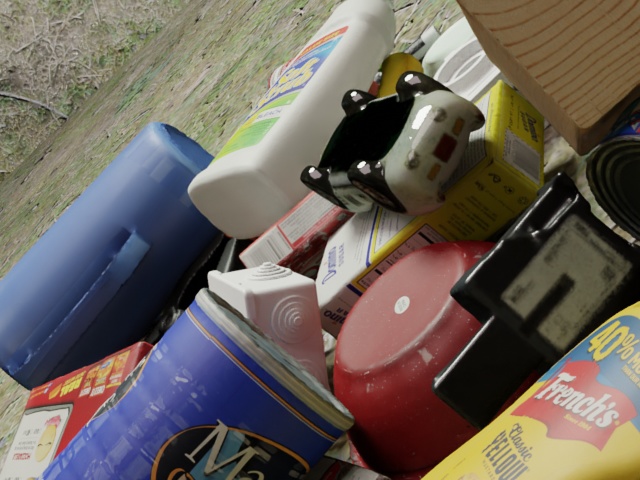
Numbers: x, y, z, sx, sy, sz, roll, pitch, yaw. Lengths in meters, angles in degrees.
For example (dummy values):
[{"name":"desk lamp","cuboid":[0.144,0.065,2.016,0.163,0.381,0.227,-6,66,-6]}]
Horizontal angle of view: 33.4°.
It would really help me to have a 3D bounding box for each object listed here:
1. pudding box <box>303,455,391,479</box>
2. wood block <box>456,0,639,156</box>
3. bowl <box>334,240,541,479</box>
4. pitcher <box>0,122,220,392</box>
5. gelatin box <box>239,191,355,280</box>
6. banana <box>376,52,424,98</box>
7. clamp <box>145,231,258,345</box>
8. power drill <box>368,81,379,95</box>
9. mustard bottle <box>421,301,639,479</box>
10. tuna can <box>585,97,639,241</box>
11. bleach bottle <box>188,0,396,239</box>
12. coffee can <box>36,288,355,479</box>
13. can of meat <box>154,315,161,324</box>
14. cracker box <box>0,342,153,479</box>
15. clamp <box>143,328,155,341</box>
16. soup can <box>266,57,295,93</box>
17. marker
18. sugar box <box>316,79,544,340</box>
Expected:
[{"name":"pudding box","cuboid":[-0.006,0.155,0.539,0.090,0.039,0.114,-54,19,-19]},{"name":"wood block","cuboid":[0.140,-0.110,0.555,0.090,0.091,0.206,-42,-9,11]},{"name":"bowl","cuboid":[0.060,0.053,0.581,0.162,0.055,0.162,-39,21,18]},{"name":"pitcher","cuboid":[-0.178,0.022,0.918,0.243,0.144,0.149,-49,56,8]},{"name":"gelatin box","cuboid":[-0.005,0.001,0.792,0.089,0.030,0.073,-40,-23,13]},{"name":"banana","cuboid":[0.052,-0.091,0.872,0.070,0.037,0.197,125,167,-54]},{"name":"clamp","cuboid":[-0.116,0.077,0.868,0.165,0.036,0.210,4,63,60]},{"name":"power drill","cuboid":[-0.017,-0.082,0.996,0.188,0.057,0.184,-30,29,44]},{"name":"mustard bottle","cuboid":[0.113,0.079,0.419,0.192,0.058,0.096,-43,15,7]},{"name":"tuna can","cuboid":[0.165,-0.026,0.477,0.033,0.086,0.086,-51,20,-19]},{"name":"bleach bottle","cuboid":[-0.006,-0.117,0.870,0.103,0.068,0.250,-16,36,48]},{"name":"coffee can","cuboid":[-0.066,0.110,0.536,0.140,0.102,0.103,-49,20,-2]},{"name":"can of meat","cuboid":[-0.171,0.043,1.060,0.084,0.057,0.102,-25,29,39]},{"name":"cracker box","cuboid":[-0.152,0.185,0.660,0.164,0.072,0.213,-25,44,47]},{"name":"clamp","cuboid":[-0.098,0.045,0.940,0.172,0.039,0.120,-27,40,45]},{"name":"soup can","cuboid":[0.001,-0.168,1.104,0.102,0.068,0.068,-25,29,44]},{"name":"marker","cuboid":[0.068,-0.161,1.028,0.121,0.020,0.020,-38,21,21]},{"name":"sugar box","cuboid":[0.067,-0.013,0.682,0.176,0.048,0.093,-45,17,35]}]
